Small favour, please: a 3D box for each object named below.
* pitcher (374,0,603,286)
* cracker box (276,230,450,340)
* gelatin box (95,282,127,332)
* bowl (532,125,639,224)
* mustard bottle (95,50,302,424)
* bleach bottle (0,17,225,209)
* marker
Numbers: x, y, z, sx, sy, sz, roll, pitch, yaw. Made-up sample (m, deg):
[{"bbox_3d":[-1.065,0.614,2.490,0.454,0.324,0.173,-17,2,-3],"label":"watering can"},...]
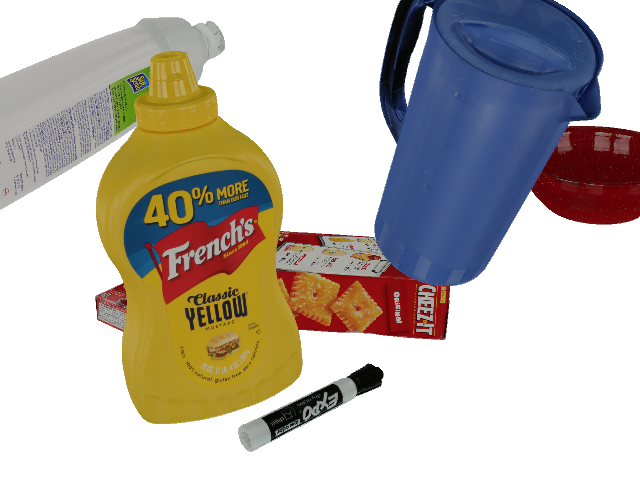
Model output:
[{"bbox_3d":[0.116,-0.084,0.878,0.145,0.149,0.243,9,-45,-9],"label":"pitcher"},{"bbox_3d":[0.030,0.046,1.140,0.214,0.072,0.164,4,15,6],"label":"cracker box"},{"bbox_3d":[-0.159,0.065,1.023,0.089,0.030,0.073,20,28,29],"label":"gelatin box"},{"bbox_3d":[0.260,-0.058,1.003,0.162,0.055,0.162,-1,25,0],"label":"bowl"},{"bbox_3d":[-0.065,-0.003,0.556,0.096,0.191,0.058,-13,24,-18],"label":"mustard bottle"},{"bbox_3d":[-0.186,-0.110,0.857,0.250,0.068,0.103,-31,-25,-26],"label":"bleach bottle"},{"bbox_3d":[-0.004,0.116,0.756,0.120,0.020,0.020,-22,12,-32],"label":"marker"}]
